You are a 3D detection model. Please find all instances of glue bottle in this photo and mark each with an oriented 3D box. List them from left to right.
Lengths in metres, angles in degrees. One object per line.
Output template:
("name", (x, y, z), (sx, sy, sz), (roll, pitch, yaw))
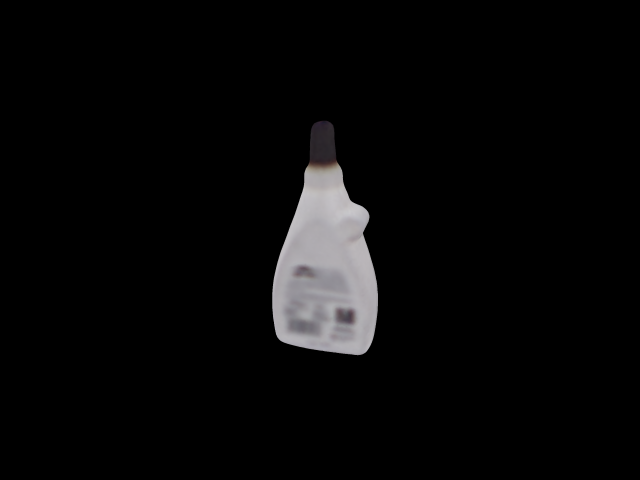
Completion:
("glue bottle", (0.004, 0.001, 0.400), (0.078, 0.173, 0.037), (7, 31, 13))
